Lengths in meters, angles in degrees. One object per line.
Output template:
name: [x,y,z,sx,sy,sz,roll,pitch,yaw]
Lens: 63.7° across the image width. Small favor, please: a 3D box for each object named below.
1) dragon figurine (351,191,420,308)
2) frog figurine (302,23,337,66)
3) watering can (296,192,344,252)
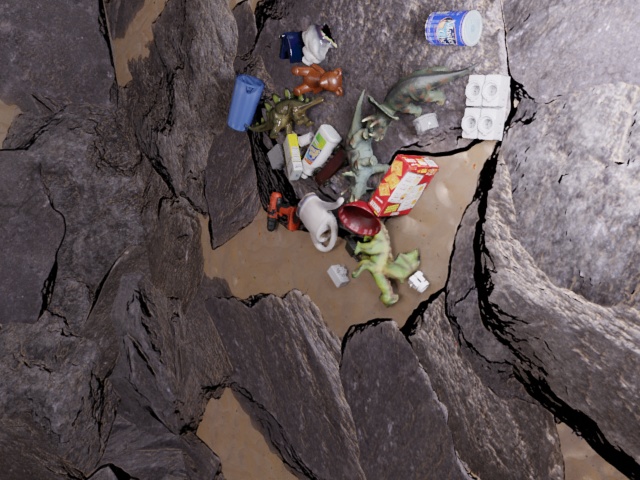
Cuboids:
dragon figurine: [0.248,0.047,1.848,0.244,0.123,0.406,15,102,27]
frog figurine: [-0.027,-0.763,2.028,0.157,0.124,0.137,-33,90,32]
watering can: [0.006,-0.103,2.041,0.228,0.105,0.339,51,147,28]
